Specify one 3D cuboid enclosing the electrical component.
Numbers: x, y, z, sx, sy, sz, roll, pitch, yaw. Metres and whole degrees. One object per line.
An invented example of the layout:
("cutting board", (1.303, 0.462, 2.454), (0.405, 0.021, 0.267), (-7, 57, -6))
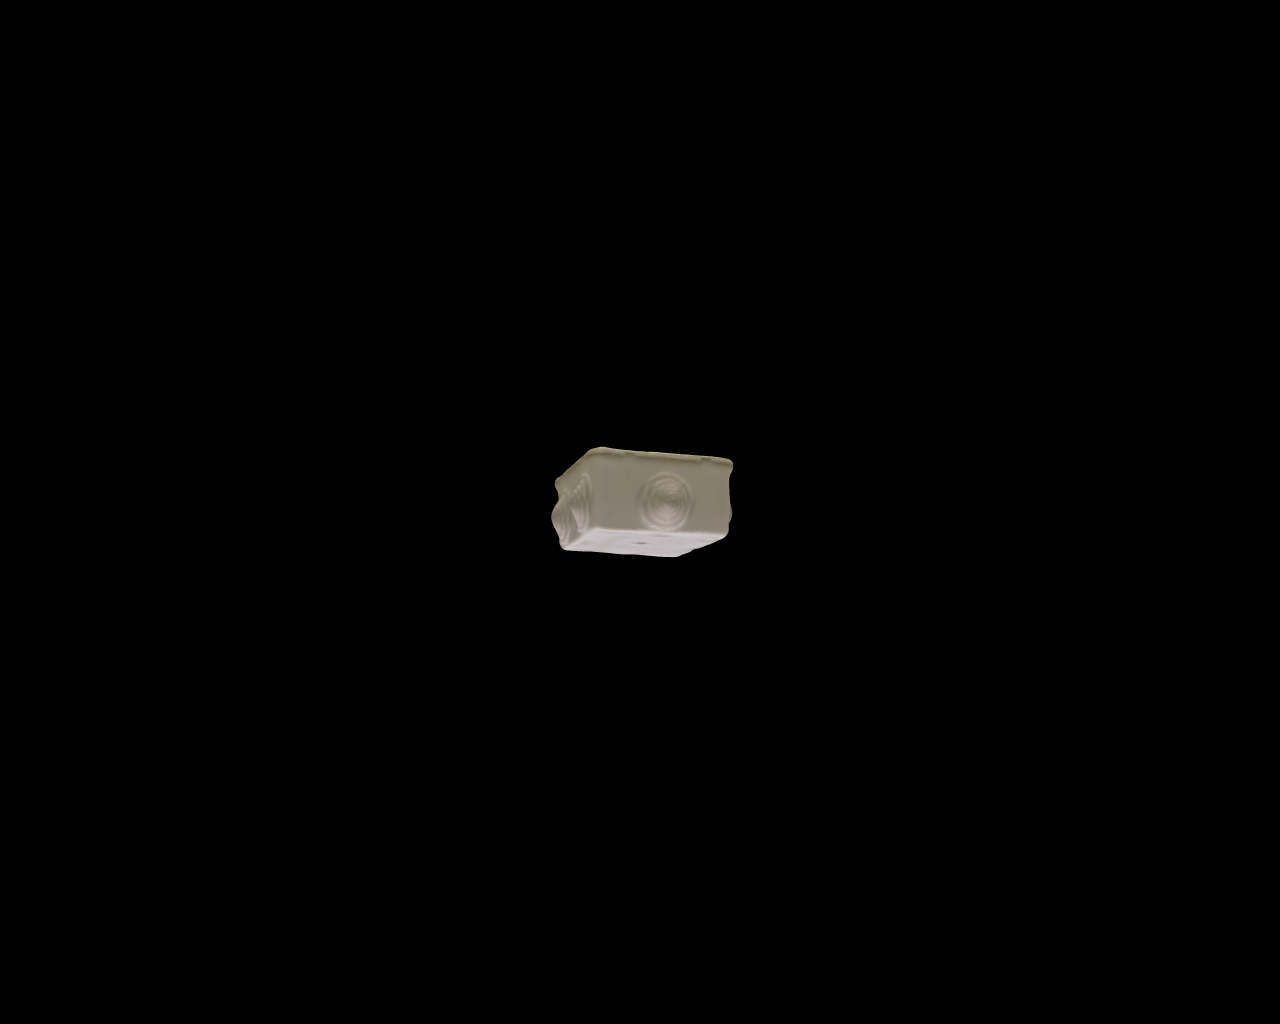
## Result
("electrical component", (0.001, -0.003, 0.650), (0.100, 0.048, 0.099), (4, -12, -19))
